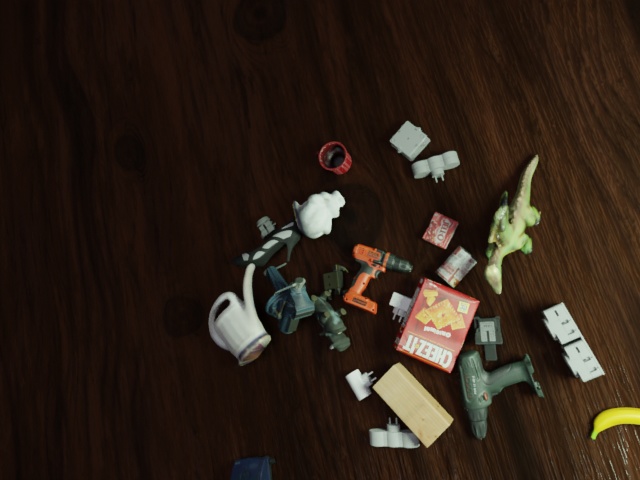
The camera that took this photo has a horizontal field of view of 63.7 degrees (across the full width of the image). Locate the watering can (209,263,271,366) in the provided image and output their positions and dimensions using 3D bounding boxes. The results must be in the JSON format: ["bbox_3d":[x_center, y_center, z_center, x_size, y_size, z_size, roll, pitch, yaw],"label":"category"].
[{"bbox_3d":[-0.236,0.245,1.587,0.226,0.105,0.341,49,127,15],"label":"watering can"}]

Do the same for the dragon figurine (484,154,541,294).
[{"bbox_3d":[0.505,-0.061,1.354,0.122,0.241,0.412,12,86,26],"label":"dragon figurine"}]

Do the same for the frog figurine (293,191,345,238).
[{"bbox_3d":[0.005,-0.081,1.604,0.159,0.124,0.135,-17,108,7],"label":"frog figurine"}]
